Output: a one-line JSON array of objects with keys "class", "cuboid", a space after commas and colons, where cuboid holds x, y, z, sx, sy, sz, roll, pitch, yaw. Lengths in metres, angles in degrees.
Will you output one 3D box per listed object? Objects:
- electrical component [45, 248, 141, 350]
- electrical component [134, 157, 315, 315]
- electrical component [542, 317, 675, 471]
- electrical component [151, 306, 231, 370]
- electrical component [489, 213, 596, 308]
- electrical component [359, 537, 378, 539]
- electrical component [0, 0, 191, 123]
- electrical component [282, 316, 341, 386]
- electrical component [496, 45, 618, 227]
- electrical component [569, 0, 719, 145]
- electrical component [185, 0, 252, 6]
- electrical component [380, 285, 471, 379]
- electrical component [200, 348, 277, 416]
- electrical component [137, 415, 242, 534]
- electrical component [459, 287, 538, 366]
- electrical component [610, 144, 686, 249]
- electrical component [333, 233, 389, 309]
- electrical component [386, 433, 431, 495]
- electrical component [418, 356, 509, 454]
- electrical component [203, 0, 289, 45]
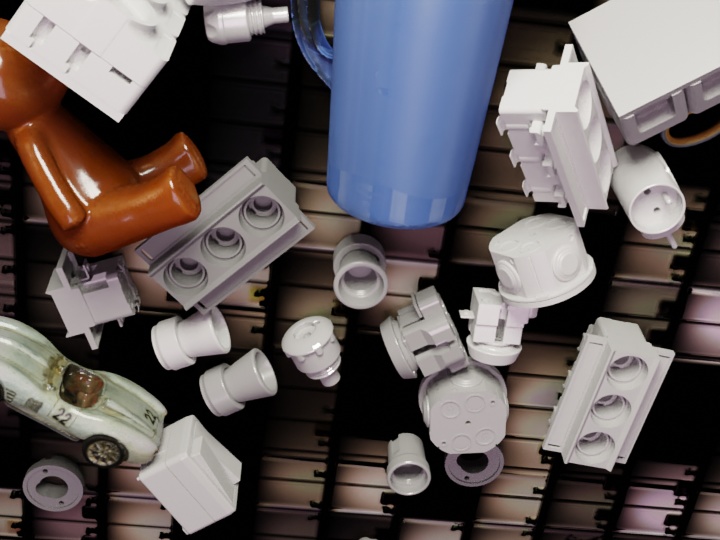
[{"class": "electrical component", "cuboid": [-0.222, 0.019, 0.900, 0.064, 0.042, 0.081, -16, 119, 2]}, {"class": "electrical component", "cuboid": [-0.108, -0.031, 0.864, 0.121, 0.063, 0.078, -37, 114, 17]}, {"class": "electrical component", "cuboid": [0.216, 0.108, 0.953, 0.079, 0.063, 0.121, 11, 118, -8]}, {"class": "electrical component", "cuboid": [-0.145, 0.058, 0.922, 0.055, 0.045, 0.045, -19, 118, 9]}, {"class": "electrical component", "cuboid": [0.148, -0.007, 0.878, 0.080, 0.080, 0.051, -19, 113, 8]}, {"class": "electrical component", "cuboid": [0.003, 0.296, 1.065, 0.035, 0.035, 0.061, 15, 119, -10]}, {"class": "electrical component", "cuboid": [-0.170, -0.176, 0.731, 0.089, 0.150, 0.061, 36, 113, -19]}, {"class": "electrical component", "cuboid": [-0.037, 0.074, 0.937, 0.048, 0.048, 0.062, -20, 124, 9]}, {"class": "electrical component", "cuboid": [0.150, -0.099, 0.812, 0.063, 0.078, 0.121, 4, 151, 27]}, {"class": "electrical component", "cuboid": [0.243, -0.167, 0.782, 0.150, 0.089, 0.062, -26, 156, 12]}, {"class": "electrical component", "cuboid": [-0.093, -0.232, 0.759, 0.077, 0.043, 0.079, -16, 87, -21]}, {"class": "electrical component", "cuboid": [0.053, 0.059, 0.923, 0.057, 0.058, 0.078, -24, 117, 7]}, {"class": "electrical component", "cuboid": [-0.107, 0.100, 0.947, 0.055, 0.045, 0.045, -25, 117, 12]}, {"class": "electrical component", "cuboid": [-0.148, 0.190, 0.985, 0.061, 0.061, 0.096, -28, 116, 13]}, {"class": "electrical component", "cuboid": [0.118, 0.049, 0.927, 0.066, 0.048, 0.055, 4, 111, -4]}, {"class": "electrical component", "cuboid": [0.234, -0.052, 0.857, 0.044, 0.077, 0.079, -28, 117, 13]}, {"class": "electrical component", "cuboid": [0.000, 0.000, 0.889, 0.045, 0.055, 0.045, -1, 119, -2]}, {"class": "electrical component", "cuboid": [0.044, 0.178, 0.995, 0.040, 0.046, 0.040, -1, 119, -2]}, {"class": "electrical component", "cuboid": [0.094, 0.122, 0.963, 0.080, 0.051, 0.080, -1, 119, -2]}, {"class": "electrical component", "cuboid": [-0.083, -0.186, 0.795, 0.061, 0.035, 0.035, -6, 119, -1]}]
